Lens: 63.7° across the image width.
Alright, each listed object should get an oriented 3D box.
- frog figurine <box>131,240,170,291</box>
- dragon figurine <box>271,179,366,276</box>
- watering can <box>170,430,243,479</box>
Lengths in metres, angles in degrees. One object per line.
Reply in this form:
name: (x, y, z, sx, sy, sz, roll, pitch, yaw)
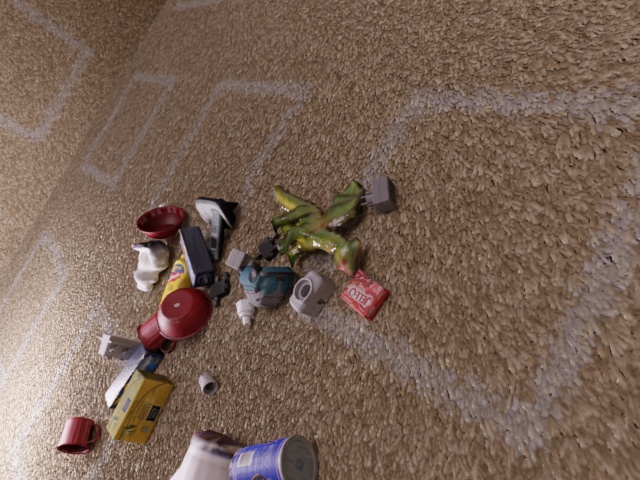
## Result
frog figurine: (-0.548, 0.084, 1.683, 0.137, 0.124, 0.159, -6, 98, 33)
dragon figurine: (0.004, -0.063, 1.242, 0.242, 0.120, 0.420, -25, 43, 9)
watering can: (-0.273, 0.526, 1.111, 0.346, 0.103, 0.228, -3, 63, 43)
